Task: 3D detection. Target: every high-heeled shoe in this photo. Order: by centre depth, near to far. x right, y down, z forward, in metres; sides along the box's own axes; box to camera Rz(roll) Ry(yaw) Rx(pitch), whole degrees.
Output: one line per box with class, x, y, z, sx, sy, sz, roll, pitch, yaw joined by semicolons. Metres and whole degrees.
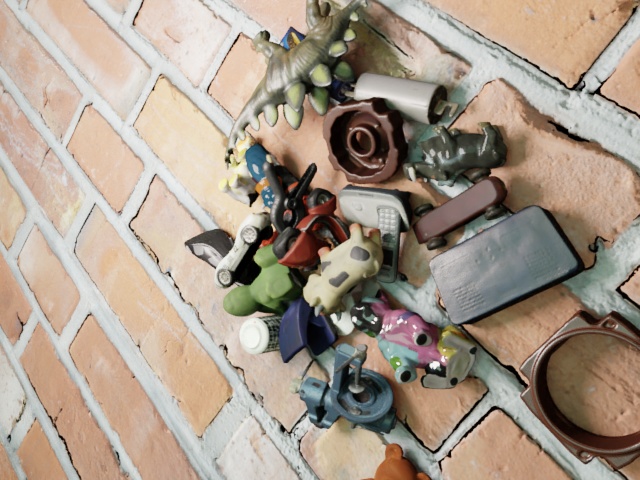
high-heeled shoe;-0.236;0.054;1.297;0.249;0.086;0.145;2;119;50

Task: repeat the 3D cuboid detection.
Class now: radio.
radio;0.312;0.045;0.923;0.230;0.073;0.131;-32;69;25

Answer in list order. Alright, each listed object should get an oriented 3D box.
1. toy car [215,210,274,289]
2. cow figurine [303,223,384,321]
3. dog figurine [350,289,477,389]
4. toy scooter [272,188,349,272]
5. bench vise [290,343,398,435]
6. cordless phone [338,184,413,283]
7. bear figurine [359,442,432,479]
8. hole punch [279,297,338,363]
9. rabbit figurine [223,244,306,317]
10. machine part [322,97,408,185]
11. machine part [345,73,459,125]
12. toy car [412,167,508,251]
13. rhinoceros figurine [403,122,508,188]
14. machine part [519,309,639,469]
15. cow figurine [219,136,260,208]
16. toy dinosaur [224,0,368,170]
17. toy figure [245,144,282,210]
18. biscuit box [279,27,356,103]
toy car;-0.164;0.024;1.144;0.056;0.073;0.201;39;113;14
cow figurine;0.042;0.069;1.017;0.195;0.085;0.127;-38;47;36
dog figurine;0.160;0.172;1.001;0.219;0.191;0.108;44;117;64
toy scooter;-0.002;-0.003;1.088;0.184;0.135;0.075;-54;18;-15
bench vise;0.047;0.273;1.024;0.224;0.129;0.240;25;134;24
cordless phone;0.106;-0.014;1.058;0.147;0.088;0.184;10;99;33
bear figurine;0.105;0.485;0.995;0.120;0.132;0.195;46;116;20
hole punch;-0.040;0.184;1.111;0.116;0.092;0.142;62;145;20
rabbit figurine;-0.125;0.103;1.153;0.170;0.159;0.121;-29;69;8
machine part;0.089;-0.194;1.055;0.180;0.056;0.179;19;125;30
machine part;0.155;-0.276;1.044;0.244;0.079;0.079;20;98;33
toy car;0.250;-0.051;0.969;0.202;0.053;0.089;-37;67;45
rhinoceros figurine;0.246;-0.153;0.985;0.190;0.073;0.112;-8;93;31
machine part;0.430;0.224;0.825;0.201;0.087;0.202;-51;61;20
cow figurine;-0.163;-0.160;1.235;0.068;0.098;0.167;-19;46;39
toy dinosaur;-0.057;-0.338;1.095;0.471;0.105;0.199;-39;67;23
toy figure;-0.116;-0.133;1.158;0.154;0.058;0.064;67;151;18
biscuit box;-0.007;-0.380;1.166;0.203;0.059;0.063;48;111;26
